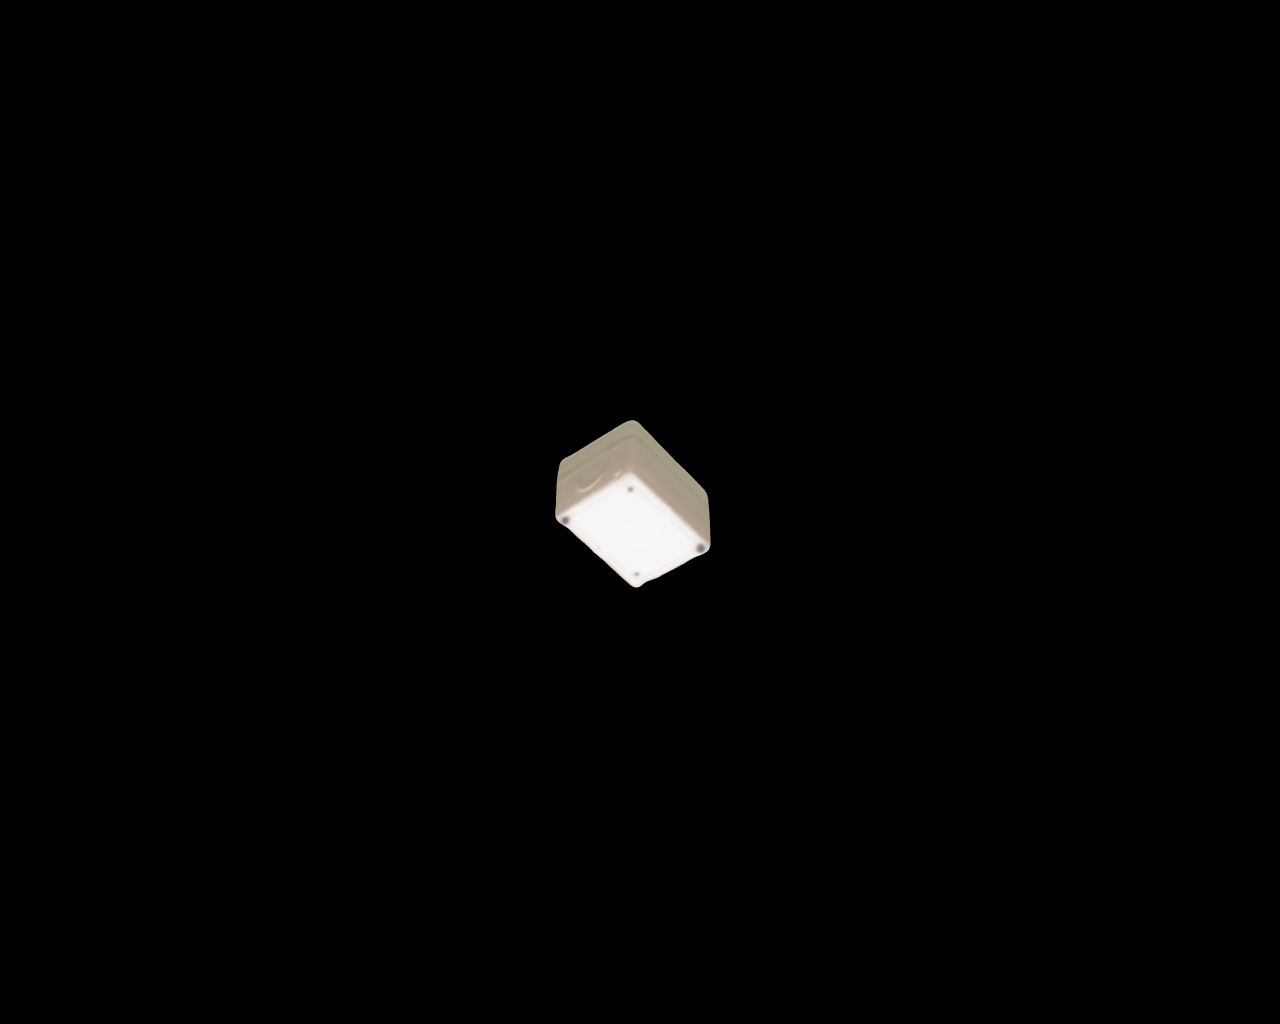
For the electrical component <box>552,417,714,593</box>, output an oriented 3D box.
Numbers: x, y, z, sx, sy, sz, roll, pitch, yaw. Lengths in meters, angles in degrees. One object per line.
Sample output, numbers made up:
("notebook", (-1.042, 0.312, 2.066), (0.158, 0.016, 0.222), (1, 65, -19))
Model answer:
("electrical component", (0.001, -0.003, 0.650), (0.061, 0.061, 0.096), (-30, -54, 24))
